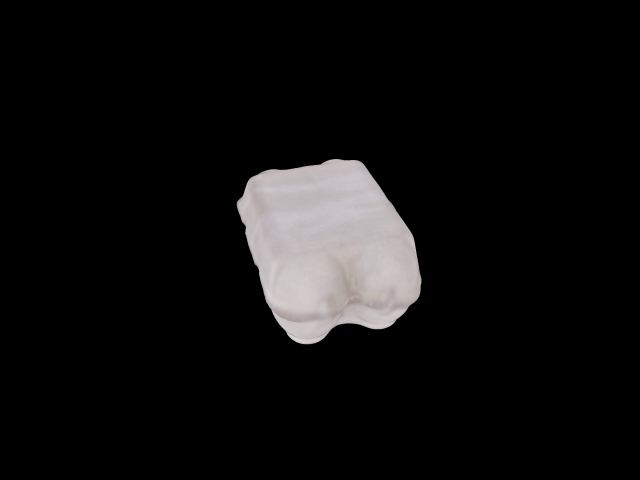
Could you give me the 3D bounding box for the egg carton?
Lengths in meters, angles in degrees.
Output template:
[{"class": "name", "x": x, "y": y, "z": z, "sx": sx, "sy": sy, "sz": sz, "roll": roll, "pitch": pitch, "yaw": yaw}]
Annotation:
[{"class": "egg carton", "x": 0.004, "y": 0.001, "z": 0.400, "sx": 0.107, "sy": 0.069, "sz": 0.150, "roll": -11, "pitch": 39, "yaw": -14}]
